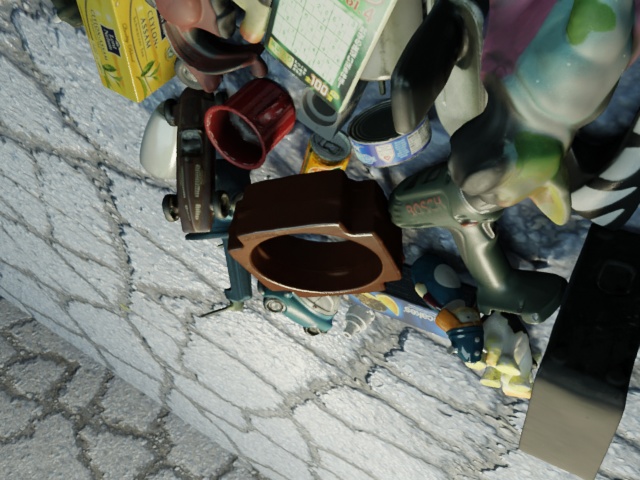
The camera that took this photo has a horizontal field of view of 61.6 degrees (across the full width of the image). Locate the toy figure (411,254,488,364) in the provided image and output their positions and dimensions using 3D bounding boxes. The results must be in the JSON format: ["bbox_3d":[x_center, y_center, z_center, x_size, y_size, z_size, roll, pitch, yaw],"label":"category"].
[{"bbox_3d":[0.165,0.085,0.684,0.057,0.064,0.155,72,175,-48],"label":"toy figure"}]

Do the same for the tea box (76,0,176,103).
[{"bbox_3d":[-0.233,-0.270,0.663,0.068,0.098,0.169,27,147,17],"label":"tea box"}]

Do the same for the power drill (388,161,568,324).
[{"bbox_3d":[0.188,-0.002,0.585,0.207,0.086,0.232,46,158,-24],"label":"power drill"}]

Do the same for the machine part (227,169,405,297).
[{"bbox_3d":[-0.001,-0.002,0.704,0.202,0.087,0.200,-6,150,22],"label":"machine part"}]

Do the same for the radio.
[{"bbox_3d":[0.266,0.097,0.522,0.073,0.229,0.130,17,137,27],"label":"radio"}]

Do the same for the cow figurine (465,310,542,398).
[{"bbox_3d":[0.258,0.155,0.736,0.068,0.098,0.167,1,151,34],"label":"cow figurine"}]

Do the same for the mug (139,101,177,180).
[{"bbox_3d":[-0.218,-0.150,0.813,0.110,0.081,0.107,29,138,3],"label":"mug"}]

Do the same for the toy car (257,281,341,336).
[{"bbox_3d":[-0.018,0.081,0.885,0.161,0.109,0.103,41,130,-21],"label":"toy car"}]

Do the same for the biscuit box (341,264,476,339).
[{"bbox_3d":[0.127,0.080,0.779,0.203,0.063,0.059,18,144,27],"label":"biscuit box"}]

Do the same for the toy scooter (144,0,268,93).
[{"bbox_3d":[-0.125,-0.243,0.616,0.135,0.075,0.183,21,146,24],"label":"toy scooter"}]

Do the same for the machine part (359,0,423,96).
[{"bbox_3d":[0.049,-0.231,0.466,0.079,0.079,0.242,16,142,29],"label":"machine part"}]

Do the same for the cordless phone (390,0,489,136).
[{"bbox_3d":[0.107,-0.121,0.446,0.089,0.184,0.146,12,139,27],"label":"cordless phone"}]

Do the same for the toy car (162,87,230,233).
[{"bbox_3d":[-0.168,-0.111,0.723,0.089,0.202,0.053,-1,171,9],"label":"toy car"}]

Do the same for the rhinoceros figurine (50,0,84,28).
[{"bbox_3d":[-0.364,-0.366,0.691,0.112,0.073,0.190,-10,124,47],"label":"rhinoceros figurine"}]

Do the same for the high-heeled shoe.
[{"bbox_3d":[0.296,-0.076,0.419,0.145,0.086,0.249,48,151,-18],"label":"high-heeled shoe"}]

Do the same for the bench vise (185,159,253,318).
[{"bbox_3d":[-0.136,-0.004,0.835,0.224,0.129,0.240,1,100,52],"label":"bench vise"}]

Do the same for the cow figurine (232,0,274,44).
[{"bbox_3d":[-0.085,-0.300,0.500,0.194,0.085,0.127,46,144,-19],"label":"cow figurine"}]

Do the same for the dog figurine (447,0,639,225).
[{"bbox_3d":[0.180,-0.119,0.386,0.109,0.191,0.219,51,160,42],"label":"dog figurine"}]
